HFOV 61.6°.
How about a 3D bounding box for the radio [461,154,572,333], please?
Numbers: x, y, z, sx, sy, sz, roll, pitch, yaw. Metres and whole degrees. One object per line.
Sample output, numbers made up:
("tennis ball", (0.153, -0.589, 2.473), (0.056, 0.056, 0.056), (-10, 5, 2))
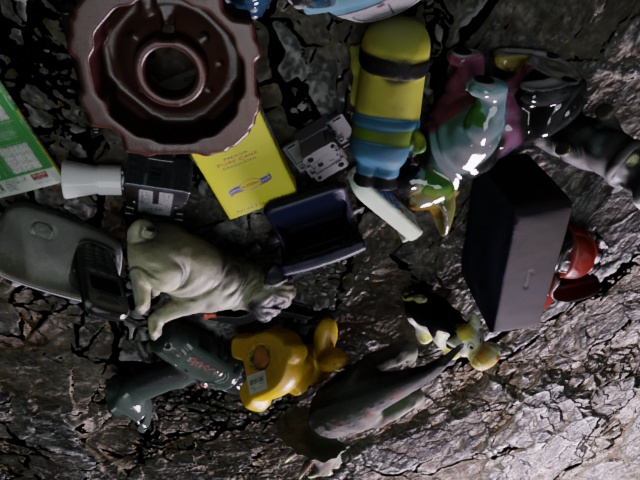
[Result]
("radio", (0.255, 0.006, 0.729), (0.073, 0.131, 0.229), (-9, 132, -5))

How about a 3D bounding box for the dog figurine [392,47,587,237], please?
("dog figurine", (0.185, -0.108, 0.636), (0.192, 0.108, 0.219), (-2, 136, -13))

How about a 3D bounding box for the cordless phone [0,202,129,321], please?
("cordless phone", (-0.292, 0.036, 0.604), (0.146, 0.184, 0.088), (27, 95, -35))

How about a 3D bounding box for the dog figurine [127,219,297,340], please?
("dog figurine", (-0.129, 0.033, 0.670), (0.191, 0.121, 0.172), (-9, 146, -6))

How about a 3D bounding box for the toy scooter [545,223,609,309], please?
("toy scooter", (0.388, 0.046, 0.831), (0.135, 0.075, 0.183), (-3, 135, -9))

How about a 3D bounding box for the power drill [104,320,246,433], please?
("power drill", (-0.221, 0.233, 0.868), (0.207, 0.086, 0.231), (-25, 129, 16))

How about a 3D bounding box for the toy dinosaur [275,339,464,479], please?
("toy dinosaur", (0.049, 0.256, 0.836), (0.192, 0.131, 0.404), (-23, 156, -33))

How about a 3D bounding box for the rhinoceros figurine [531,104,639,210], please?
("rhinoceros figurine", (0.322, -0.098, 0.613), (0.112, 0.190, 0.073), (34, 104, -28))

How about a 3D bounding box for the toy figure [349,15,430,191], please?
("toy figure", (0.075, -0.140, 0.569), (0.082, 0.089, 0.180), (1, 109, -19))

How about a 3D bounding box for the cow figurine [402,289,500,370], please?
("cow figurine", (0.193, 0.126, 0.804), (0.068, 0.167, 0.098), (-42, 117, -13))

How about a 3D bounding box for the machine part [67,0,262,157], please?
("machine part", (-0.138, -0.160, 0.498), (0.179, 0.056, 0.179), (-5, 128, -6))

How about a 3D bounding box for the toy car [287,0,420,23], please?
("toy car", (0.051, -0.250, 0.485), (0.162, 0.109, 0.102), (-24, 149, 21))

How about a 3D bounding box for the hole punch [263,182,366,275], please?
("hole punch", (-0.001, -0.002, 0.678), (0.142, 0.092, 0.115), (-21, 163, 2))

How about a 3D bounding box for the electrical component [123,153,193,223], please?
("electrical component", (-0.181, -0.070, 0.606), (0.075, 0.048, 0.119), (9, 152, -20))

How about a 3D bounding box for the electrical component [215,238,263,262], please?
("electrical component", (-0.125, 0.026, 0.743), (0.094, 0.021, 0.063), (-39, 127, 22))

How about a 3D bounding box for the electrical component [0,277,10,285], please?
("electrical component", (-0.415, 0.018, 0.665), (0.102, 0.045, 0.078), (27, 92, -33))

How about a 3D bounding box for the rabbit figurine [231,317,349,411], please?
("rabbit figurine", (-0.034, 0.187, 0.857), (0.162, 0.122, 0.173), (-35, 147, 20))

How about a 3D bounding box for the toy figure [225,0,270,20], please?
("toy figure", (-0.072, -0.267, 0.474), (0.064, 0.058, 0.154), (7, 136, 16))

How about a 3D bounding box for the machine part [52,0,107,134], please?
("machine part", (-0.220, -0.171, 0.540), (0.084, 0.039, 0.138), (-5, 134, 4))
